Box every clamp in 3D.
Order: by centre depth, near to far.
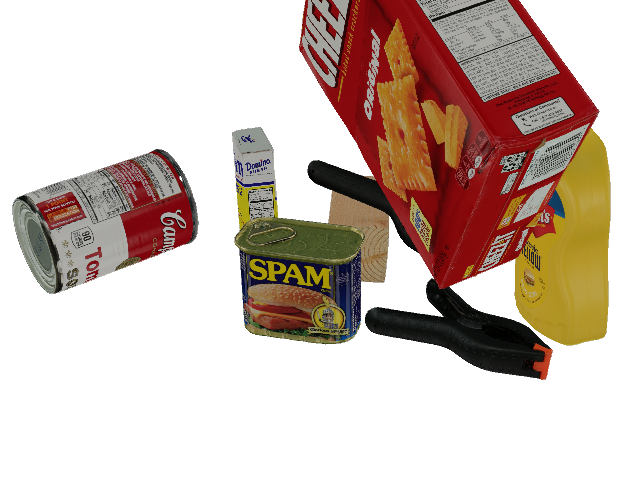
[{"bbox_3d":[0.140,0.081,1.001,0.172,0.039,0.120,20,32,24],"label":"clamp"},{"bbox_3d":[0.095,-0.039,1.153,0.164,0.036,0.210,-16,53,-30],"label":"clamp"}]

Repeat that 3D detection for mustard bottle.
[{"bbox_3d":[0.179,-0.024,0.793,0.058,0.192,0.096,-11,27,-10],"label":"mustard bottle"}]

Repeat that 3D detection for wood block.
[{"bbox_3d":[0.059,-0.022,1.641,0.091,0.090,0.206,3,25,2],"label":"wood block"}]

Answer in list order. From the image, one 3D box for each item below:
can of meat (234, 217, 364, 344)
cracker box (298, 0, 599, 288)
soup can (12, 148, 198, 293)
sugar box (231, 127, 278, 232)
[{"bbox_3d":[-0.016,0.034,0.870,0.102,0.084,0.057,7,30,15],"label":"can of meat"},{"bbox_3d":[0.064,-0.101,0.661,0.072,0.214,0.164,-22,-24,-17],"label":"cracker box"},{"bbox_3d":[-0.141,-0.013,0.701,0.102,0.068,0.069,-22,11,-29],"label":"soup can"},{"bbox_3d":[-0.080,-0.043,1.327,0.048,0.176,0.093,-10,24,-9],"label":"sugar box"}]
